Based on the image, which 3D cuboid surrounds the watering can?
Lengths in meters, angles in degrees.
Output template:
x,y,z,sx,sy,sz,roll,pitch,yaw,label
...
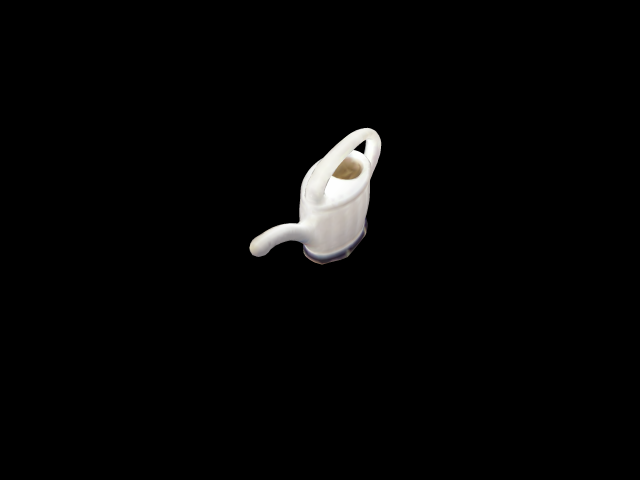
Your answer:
x,y,z,sx,sy,sz,roll,pitch,yaw,label
0.003,-0.043,0.850,0.105,0.219,0.354,27,54,21,watering can
